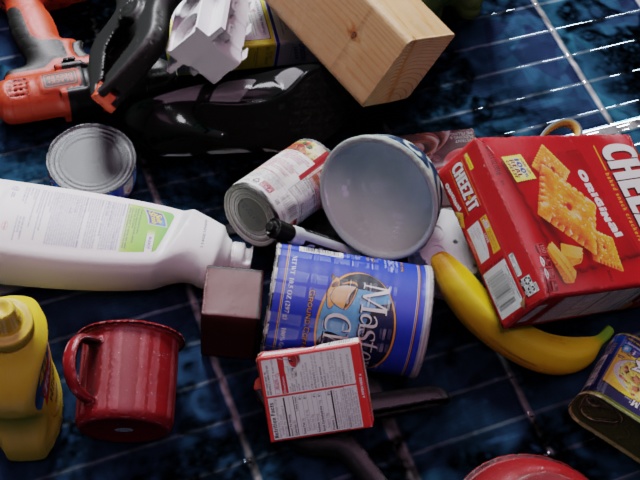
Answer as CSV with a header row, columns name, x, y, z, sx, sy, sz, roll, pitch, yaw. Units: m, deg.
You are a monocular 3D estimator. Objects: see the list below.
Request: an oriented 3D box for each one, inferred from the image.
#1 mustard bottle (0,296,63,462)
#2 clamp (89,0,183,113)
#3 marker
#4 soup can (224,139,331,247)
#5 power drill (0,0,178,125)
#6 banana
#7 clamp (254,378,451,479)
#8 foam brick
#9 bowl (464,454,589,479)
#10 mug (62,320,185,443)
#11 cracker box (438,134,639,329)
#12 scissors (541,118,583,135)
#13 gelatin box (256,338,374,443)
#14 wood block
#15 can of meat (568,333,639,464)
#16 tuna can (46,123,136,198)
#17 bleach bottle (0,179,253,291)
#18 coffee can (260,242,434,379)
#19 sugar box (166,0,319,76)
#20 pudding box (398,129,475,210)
name,x,y,z,sx,sy,sz,roll,pitch,yaw
mustard bottle,-0.239,0.099,0.842,0.058,0.192,0.096,0,58,-8
clamp,-0.182,-0.220,1.053,0.165,0.036,0.210,6,66,43
marker,-0.007,0.001,0.990,0.120,0.020,0.020,19,45,-47
soup can,-0.034,-0.045,1.018,0.068,0.069,0.102,38,48,16
power drill,-0.255,-0.210,1.111,0.184,0.057,0.188,-12,60,-15
banana,0.180,0.078,0.979,0.197,0.037,0.069,25,57,-16
clamp,0.020,0.167,0.924,0.171,0.039,0.120,11,58,8
foam brick,-0.079,0.065,0.952,0.051,0.078,0.053,4,56,-3
bowl,0.186,0.246,0.887,0.162,0.055,0.162,3,58,-5
mug,-0.168,0.117,0.891,0.093,0.117,0.081,-16,60,28
cracker box,0.234,-0.015,0.996,0.213,0.072,0.164,-5,64,-34
scissors,0.233,-0.041,1.094,0.096,0.016,0.201,30,65,5
gelatin box,-0.004,0.125,0.894,0.089,0.030,0.073,-9,93,5
wood block,0.023,-0.242,1.085,0.206,0.091,0.090,50,37,16
can of meat,0.289,0.143,0.963,0.102,0.057,0.083,32,58,12
tuna can,-0.222,-0.070,1.042,0.086,0.034,0.086,3,58,-5
bleach bottle,-0.188,0.008,0.982,0.250,0.068,0.102,8,55,-4
coffee can,0.023,0.063,0.951,0.140,0.103,0.102,9,58,-2
sugar box,-0.081,-0.231,1.154,0.176,0.048,0.093,-6,60,-15
pudding box,0.108,-0.062,1.073,0.113,0.039,0.090,-7,60,-4
